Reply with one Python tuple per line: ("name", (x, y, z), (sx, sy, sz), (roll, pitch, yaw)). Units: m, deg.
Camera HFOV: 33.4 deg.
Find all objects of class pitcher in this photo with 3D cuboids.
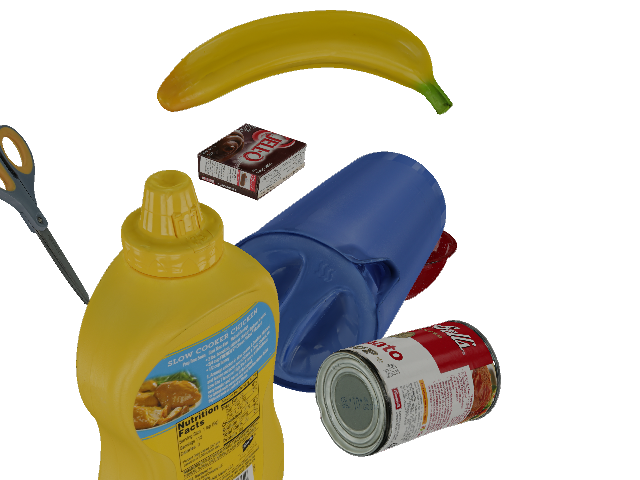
("pitcher", (0.013, 0.015, 0.887), (0.149, 0.145, 0.242), (21, 29, 14))

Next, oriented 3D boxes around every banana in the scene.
("banana", (-0.009, -0.118, 0.696), (0.197, 0.069, 0.037), (-2, -26, -13))

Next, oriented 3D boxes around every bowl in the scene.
("bowl", (0.059, 0.023, 1.101), (0.162, 0.055, 0.162), (2, 18, -1))

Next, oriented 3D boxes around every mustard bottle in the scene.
("mustard bottle", (-0.060, 0.056, 0.466), (0.096, 0.192, 0.058), (-29, 44, -36))

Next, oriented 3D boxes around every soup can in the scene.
("soup can", (0.055, 0.093, 0.677), (0.102, 0.068, 0.069), (-10, 6, -40))

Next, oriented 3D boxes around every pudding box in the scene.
("pudding box", (-0.083, -0.098, 1.302), (0.090, 0.039, 0.113), (20, 36, 23))

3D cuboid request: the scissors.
("scissors", (-0.283, -0.035, 1.073), (0.016, 0.201, 0.096), (-24, 28, 25))
